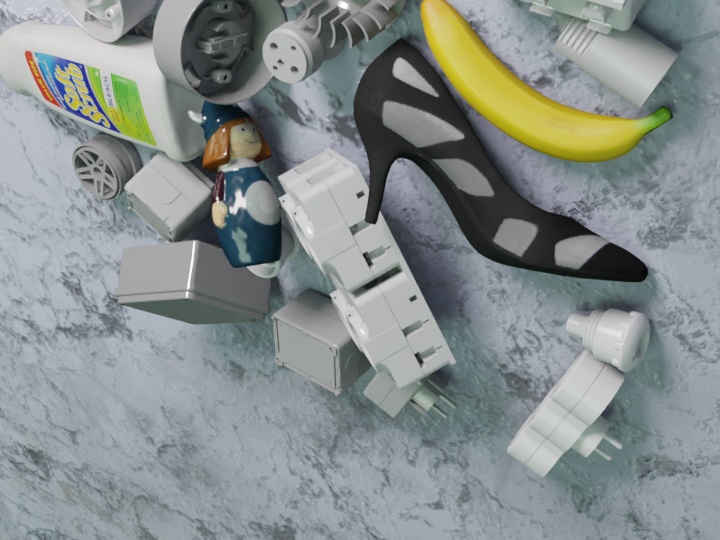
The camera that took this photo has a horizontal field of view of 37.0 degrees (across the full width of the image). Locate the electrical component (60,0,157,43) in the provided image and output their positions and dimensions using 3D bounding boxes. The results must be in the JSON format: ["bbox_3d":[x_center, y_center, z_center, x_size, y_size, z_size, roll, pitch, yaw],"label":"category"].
[{"bbox_3d":[-0.222,-0.245,0.912,0.099,0.064,0.099,20,132,24],"label":"electrical component"}]

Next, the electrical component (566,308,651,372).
[{"bbox_3d":[0.194,0.050,0.849,0.062,0.048,0.048,18,132,34],"label":"electrical component"}]

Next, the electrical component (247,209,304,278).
[{"bbox_3d":[-0.077,-0.025,0.981,0.045,0.055,0.045,20,132,24],"label":"electrical component"}]

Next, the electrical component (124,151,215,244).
[{"bbox_3d":[-0.177,-0.067,1.012,0.062,0.061,0.096,43,166,0],"label":"electrical component"}]

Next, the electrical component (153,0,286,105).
[{"bbox_3d":[-0.114,-0.184,0.859,0.064,0.099,0.099,23,133,30],"label":"electrical component"}]

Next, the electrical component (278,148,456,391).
[{"bbox_3d":[0.000,0.000,0.900,0.186,0.060,0.105,62,174,-19],"label":"electrical component"}]

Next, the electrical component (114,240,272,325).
[{"bbox_3d":[-0.158,0.013,1.031,0.109,0.056,0.109,-5,163,39],"label":"electrical component"}]

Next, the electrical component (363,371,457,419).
[{"bbox_3d":[0.055,0.108,0.992,0.077,0.047,0.065,38,137,6],"label":"electrical component"}]

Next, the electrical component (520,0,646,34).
[{"bbox_3d":[0.125,-0.202,0.689,0.121,0.078,0.063,23,155,21],"label":"electrical component"}]

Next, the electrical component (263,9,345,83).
[{"bbox_3d":[-0.044,-0.176,0.841,0.045,0.055,0.045,19,132,24],"label":"electrical component"}]

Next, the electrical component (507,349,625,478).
[{"bbox_3d":[0.187,0.133,0.910,0.074,0.052,0.138,36,136,9],"label":"electrical component"}]

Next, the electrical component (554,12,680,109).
[{"bbox_3d":[0.166,-0.148,0.717,0.081,0.043,0.043,36,136,8],"label":"electrical component"}]

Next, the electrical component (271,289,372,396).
[{"bbox_3d":[-0.038,0.063,1.021,0.096,0.061,0.061,25,134,30],"label":"electrical component"}]
